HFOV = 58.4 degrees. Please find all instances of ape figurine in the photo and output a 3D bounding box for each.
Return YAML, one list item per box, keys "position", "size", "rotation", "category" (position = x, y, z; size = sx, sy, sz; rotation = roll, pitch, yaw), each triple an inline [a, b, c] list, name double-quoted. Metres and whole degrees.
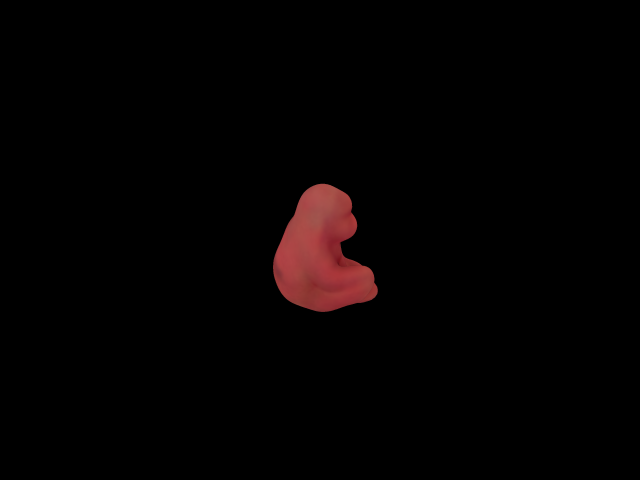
- position: [0.004, 0.001, 0.400]
  size: [0.076, 0.092, 0.077]
  rotation: [-4, 46, -4]
  category: "ape figurine"
